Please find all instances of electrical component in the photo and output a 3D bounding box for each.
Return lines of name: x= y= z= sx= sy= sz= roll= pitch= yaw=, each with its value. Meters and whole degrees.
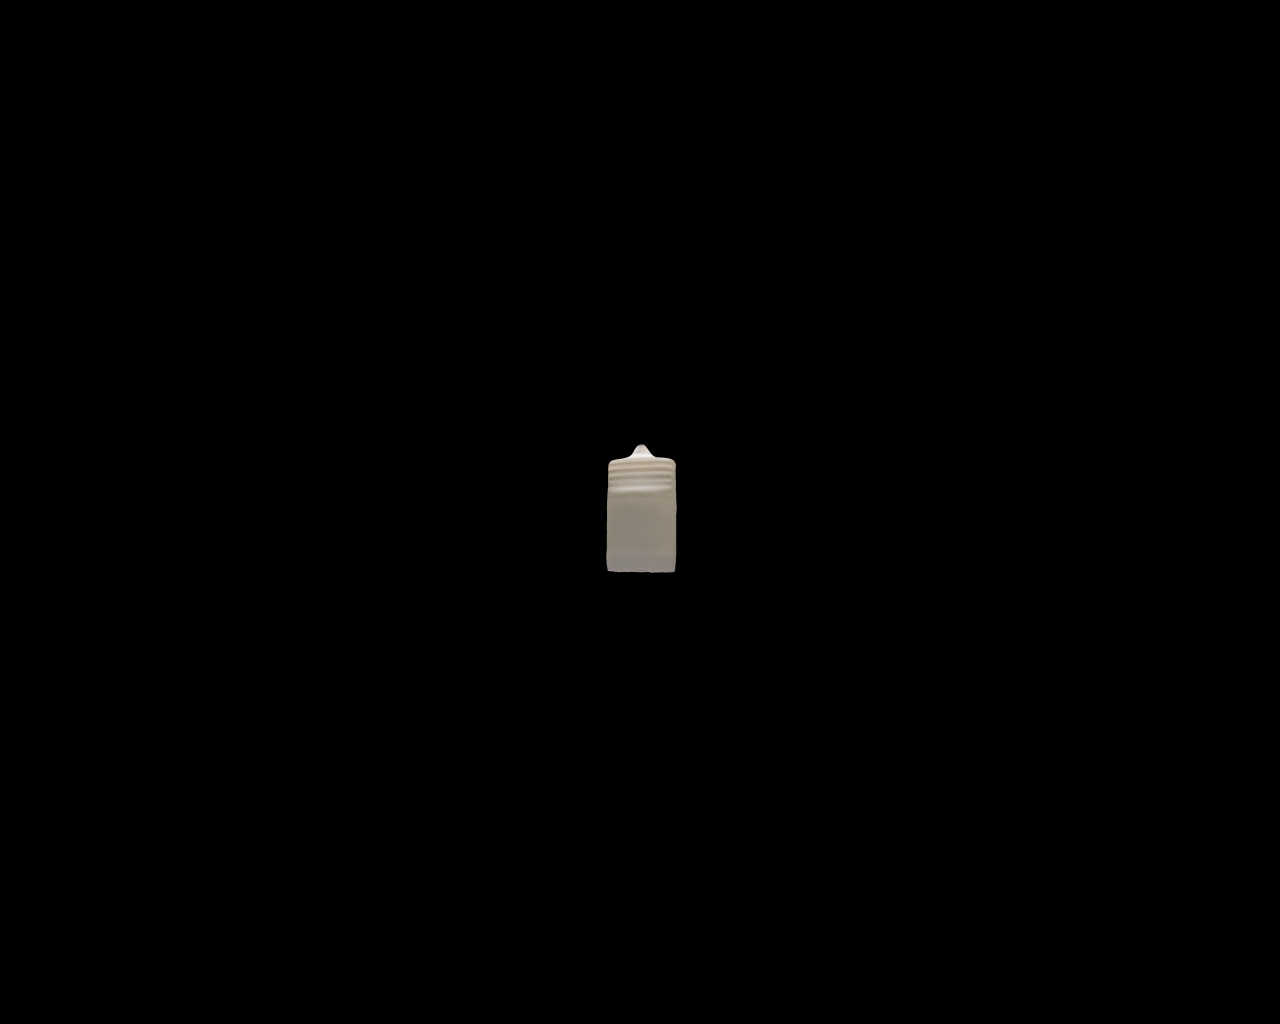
electrical component: x=0.001 y=-0.003 z=0.650 sx=0.043 sy=0.081 sz=0.043 roll=0 pitch=-5 yaw=0
